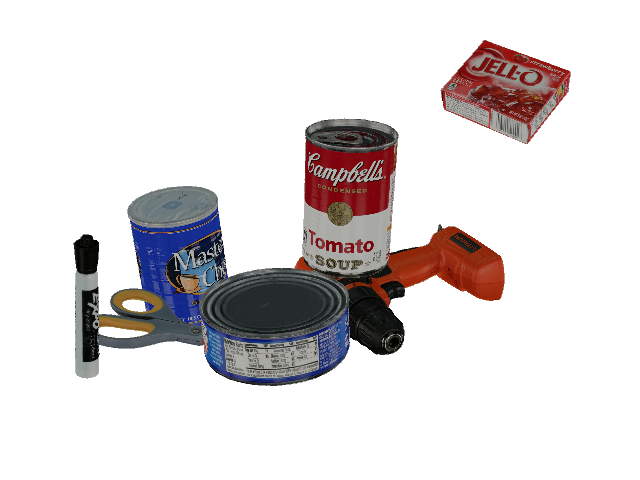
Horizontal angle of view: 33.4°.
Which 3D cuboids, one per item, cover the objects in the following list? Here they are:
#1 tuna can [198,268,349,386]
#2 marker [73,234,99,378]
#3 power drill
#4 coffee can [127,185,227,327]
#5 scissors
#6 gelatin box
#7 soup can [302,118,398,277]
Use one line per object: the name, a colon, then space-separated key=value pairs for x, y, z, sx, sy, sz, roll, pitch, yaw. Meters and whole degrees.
tuna can: x=-0.026 y=0.048 z=0.611 sx=0.086 sy=0.034 sz=0.086 roll=-2 pitch=23 yaw=1
marker: x=-0.181 y=0.051 z=0.828 sx=0.020 sy=0.121 sz=0.020 roll=5 pitch=26 yaw=-2
power drill: x=0.088 y=0.046 z=1.071 sx=0.187 sy=0.057 sz=0.185 roll=-12 pitch=28 yaw=-23
coffee can: x=-0.161 y=0.021 z=1.234 sx=0.103 sy=0.140 sz=0.103 roll=-5 pitch=26 yaw=2
scissors: x=-0.126 y=0.080 z=1.038 sx=0.201 sy=0.016 sz=0.096 roll=2 pitch=32 yaw=-3
gelatin box: x=0.162 y=-0.132 z=0.938 sx=0.089 sy=0.073 sz=0.030 roll=28 pitch=-28 yaw=27
soup can: x=0.020 y=-0.032 z=0.791 sx=0.068 sy=0.102 sz=0.068 roll=2 pitch=24 yaw=-1
